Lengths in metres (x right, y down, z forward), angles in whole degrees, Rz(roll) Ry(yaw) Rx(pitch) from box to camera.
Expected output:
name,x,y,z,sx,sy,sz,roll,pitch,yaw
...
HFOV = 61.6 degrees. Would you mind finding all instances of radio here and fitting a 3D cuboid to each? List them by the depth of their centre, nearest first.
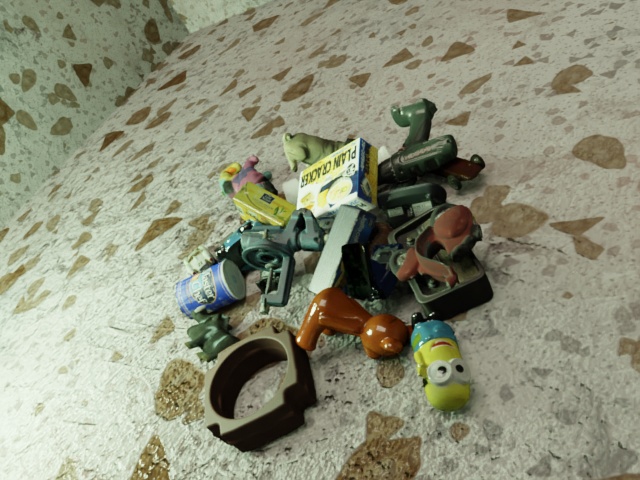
name,x,y,z,sx,sy,sz,roll,pitch,yaw
radio,0.224,0.043,1.036,0.131,0.073,0.230,-28,36,8

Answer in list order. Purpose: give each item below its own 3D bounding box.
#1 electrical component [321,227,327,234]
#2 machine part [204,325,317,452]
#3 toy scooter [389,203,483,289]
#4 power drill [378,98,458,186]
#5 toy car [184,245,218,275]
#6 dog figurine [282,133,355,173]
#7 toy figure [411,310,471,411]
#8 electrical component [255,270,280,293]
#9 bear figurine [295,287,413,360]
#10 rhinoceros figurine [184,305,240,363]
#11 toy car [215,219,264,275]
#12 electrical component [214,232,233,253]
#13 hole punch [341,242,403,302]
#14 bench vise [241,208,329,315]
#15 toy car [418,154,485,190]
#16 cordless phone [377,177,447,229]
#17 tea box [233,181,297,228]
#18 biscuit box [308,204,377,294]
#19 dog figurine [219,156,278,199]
name,x,y,z,sx,sy,sz,roll,pitch,yaw
electrical component,-0.003,-0.004,1.275,0.094,0.063,0.021,-10,42,28
machine part,-0.115,0.280,1.020,0.201,0.087,0.201,-30,36,9
toy scooter,0.221,0.019,0.946,0.184,0.075,0.135,-43,37,-5
power drill,0.202,-0.229,1.263,0.232,0.085,0.207,-13,46,26
toy car,-0.320,0.057,1.426,0.073,0.056,0.202,-41,15,-9
dog figurine,0.013,-0.255,1.470,0.191,0.172,0.121,-24,47,26
toy figure,0.197,0.195,0.881,0.082,0.089,0.180,-24,29,8
electrical component,-0.106,0.066,1.289,0.075,0.047,0.119,-15,39,23
bear figurine,0.072,0.172,0.998,0.196,0.131,0.120,29,27,20
rhinoceros figurine,-0.240,0.213,1.195,0.112,0.073,0.191,-47,41,-12
toy car,-0.183,0.016,1.376,0.161,0.109,0.103,-38,11,14
electrical component,-0.235,0.014,1.458,0.078,0.045,0.102,38,77,24
hole punch,0.105,0.059,1.051,0.092,0.115,0.142,-6,0,-25
bench vise,-0.077,0.050,1.172,0.224,0.128,0.240,5,61,7
toy car,0.296,-0.166,1.240,0.089,0.053,0.202,-39,32,-10
cordless phone,0.221,-0.110,1.225,0.147,0.088,0.184,-11,23,29
tea box,-0.131,-0.069,1.377,0.170,0.098,0.068,28,67,24
biscuit box,0.048,0.027,1.131,0.063,0.059,0.202,22,91,46
dog figurine,-0.210,-0.136,1.558,0.192,0.108,0.219,-22,40,15
